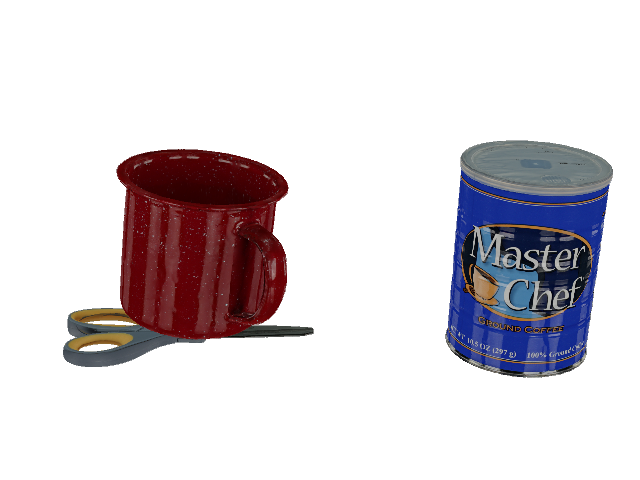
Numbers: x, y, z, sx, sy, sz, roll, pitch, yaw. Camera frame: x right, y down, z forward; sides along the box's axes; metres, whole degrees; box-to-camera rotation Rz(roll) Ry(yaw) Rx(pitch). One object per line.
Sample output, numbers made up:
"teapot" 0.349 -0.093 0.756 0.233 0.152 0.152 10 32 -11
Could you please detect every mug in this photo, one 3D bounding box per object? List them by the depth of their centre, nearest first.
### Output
"mug" -0.060 0.006 0.585 0.117 0.081 0.093 26 28 38

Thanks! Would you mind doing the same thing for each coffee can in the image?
"coffee can" 0.145 0.011 0.754 0.103 0.140 0.103 2 22 -1

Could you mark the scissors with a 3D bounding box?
"scissors" -0.114 0.080 0.846 0.202 0.016 0.096 5 22 14
